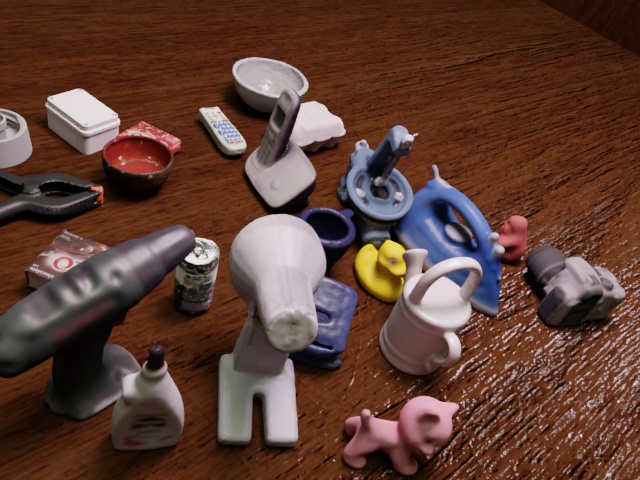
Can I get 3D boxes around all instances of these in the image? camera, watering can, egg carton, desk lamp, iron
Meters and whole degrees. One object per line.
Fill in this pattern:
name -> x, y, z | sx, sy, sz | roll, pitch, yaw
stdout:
camera -> 0.440, 0.068, 1.007 | 0.143, 0.101, 0.136 | -2, 45, -23
watering can -> 0.154, 0.088, 0.802 | 0.101, 0.194, 0.172 | -18, 53, -35
egg carton -> -0.027, -0.230, 1.178 | 0.151, 0.069, 0.107 | -23, 56, -38
desk lamp -> -0.055, 0.105, 0.688 | 0.118, 0.213, 0.203 | 6, 42, -15
iron -> 0.241, -0.005, 0.979 | 0.119, 0.141, 0.257 | -16, 51, -34

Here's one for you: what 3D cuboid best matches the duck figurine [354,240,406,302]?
duck figurine -> 0.106, 0.037, 0.923 | 0.078, 0.086, 0.104 | -15, 51, -33

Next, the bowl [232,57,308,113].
bowl -> -0.113, -0.326, 1.246 | 0.167, 0.075, 0.167 | 11, 41, -10

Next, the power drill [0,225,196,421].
power drill -> -0.242, 0.096, 0.630 | 0.075, 0.208, 0.230 | 39, 44, 22

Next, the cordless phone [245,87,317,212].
cordless phone -> -0.057, -0.156, 0.997 | 0.094, 0.185, 0.147 | -14, 51, -33

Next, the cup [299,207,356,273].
cup -> 0.008, 0.003, 0.916 | 0.091, 0.095, 0.118 | 35, 43, 18

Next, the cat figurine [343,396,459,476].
cat figurine -> 0.101, 0.225, 0.690 | 0.128, 0.118, 0.067 | 10, 41, -10

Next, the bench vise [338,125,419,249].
bench vise -> 0.090, -0.122, 0.989 | 0.122, 0.220, 0.207 | -10, 49, -30

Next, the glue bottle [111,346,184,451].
glue bottle -> -0.179, 0.166, 0.605 | 0.078, 0.173, 0.037 | -1, 44, -22

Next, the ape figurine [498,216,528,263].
ape figurine -> 0.354, -0.008, 1.064 | 0.078, 0.092, 0.076 | -23, 55, -38

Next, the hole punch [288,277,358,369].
hole punch -> -0.007, 0.111, 0.794 | 0.108, 0.091, 0.101 | 17, 41, -3
